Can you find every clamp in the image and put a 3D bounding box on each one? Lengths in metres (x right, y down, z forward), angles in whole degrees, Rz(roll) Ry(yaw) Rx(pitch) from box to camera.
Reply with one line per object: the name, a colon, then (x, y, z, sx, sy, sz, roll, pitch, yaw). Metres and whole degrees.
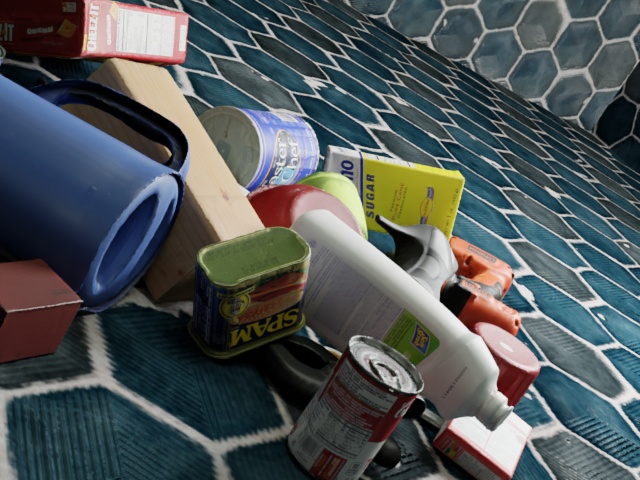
clamp: (0.017, 0.128, 0.942, 0.171, 0.039, 0.120, 37, 17, 15)

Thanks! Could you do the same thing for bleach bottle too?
bleach bottle: (0.062, 0.083, 0.952, 0.251, 0.103, 0.068, 41, 24, 21)

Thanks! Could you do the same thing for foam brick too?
foam brick: (-0.218, 0.050, 0.751, 0.053, 0.051, 0.078, 41, 20, 22)

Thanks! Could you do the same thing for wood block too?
wood block: (-0.144, -0.055, 0.975, 0.206, 0.090, 0.090, 58, 24, 16)

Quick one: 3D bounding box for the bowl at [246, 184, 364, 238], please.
bowl: (-0.007, 0.001, 1.087, 0.161, 0.055, 0.162, 21, 50, -28)

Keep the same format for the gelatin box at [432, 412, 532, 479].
gelatin box: (0.153, 0.183, 0.997, 0.073, 0.030, 0.089, 38, 33, 5)

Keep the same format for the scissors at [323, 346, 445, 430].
scissors: (0.082, 0.146, 1.030, 0.201, 0.016, 0.096, 27, 23, -13)

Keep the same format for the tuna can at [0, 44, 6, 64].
tuna can: (-0.386, -0.206, 1.153, 0.086, 0.034, 0.086, 28, 19, -11)

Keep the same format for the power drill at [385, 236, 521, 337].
power drill: (0.171, 0.052, 1.351, 0.184, 0.057, 0.187, 31, 20, 5)

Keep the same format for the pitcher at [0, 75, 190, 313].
pitcher: (-0.236, -0.064, 0.878, 0.243, 0.145, 0.149, 32, 22, 11)

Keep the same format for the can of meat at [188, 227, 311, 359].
can of meat: (-0.059, 0.042, 0.906, 0.101, 0.084, 0.057, -18, 47, -28)

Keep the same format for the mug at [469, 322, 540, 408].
mug: (0.168, 0.134, 1.096, 0.093, 0.082, 0.117, 27, 20, -15)

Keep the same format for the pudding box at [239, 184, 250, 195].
pudding box: (-0.115, -0.043, 1.165, 0.113, 0.039, 0.090, 36, 19, 8)

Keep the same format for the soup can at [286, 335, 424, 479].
soup can: (0.026, 0.135, 0.837, 0.068, 0.102, 0.068, 28, 19, -11)

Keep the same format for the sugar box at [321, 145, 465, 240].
sugar box: (0.085, -0.056, 1.349, 0.176, 0.093, 0.048, 10, 15, -8)

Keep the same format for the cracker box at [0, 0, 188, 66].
cracker box: (-0.283, -0.249, 1.276, 0.164, 0.072, 0.213, 7, 9, 25)

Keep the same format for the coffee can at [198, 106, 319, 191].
coffee can: (-0.078, -0.105, 1.275, 0.103, 0.103, 0.140, 40, 20, 21)
